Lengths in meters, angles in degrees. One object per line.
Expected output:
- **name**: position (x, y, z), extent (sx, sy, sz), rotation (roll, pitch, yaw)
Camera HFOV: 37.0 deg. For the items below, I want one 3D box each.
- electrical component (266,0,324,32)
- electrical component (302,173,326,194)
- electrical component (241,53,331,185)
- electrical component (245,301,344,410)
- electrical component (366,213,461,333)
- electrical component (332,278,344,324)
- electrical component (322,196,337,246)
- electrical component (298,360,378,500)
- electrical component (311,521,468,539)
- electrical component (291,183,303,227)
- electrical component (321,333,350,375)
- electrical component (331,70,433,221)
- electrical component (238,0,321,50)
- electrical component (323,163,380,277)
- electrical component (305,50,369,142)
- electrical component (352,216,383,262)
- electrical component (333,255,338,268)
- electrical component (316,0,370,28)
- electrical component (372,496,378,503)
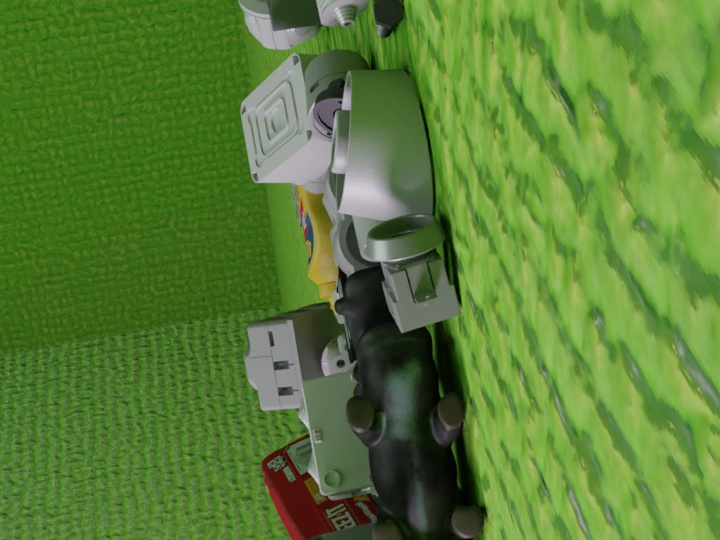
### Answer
- **electrical component**: position (-0.057, -0.275, 0.942), extent (0.113, 0.057, 0.078), rotation (88, 170, -52)
- **electrical component**: position (-0.034, -0.121, 0.987), extent (0.059, 0.054, 0.095), rotation (96, 163, -68)
- **electrical component**: position (-0.045, -0.123, 0.887), extent (0.113, 0.057, 0.078), rotation (-28, 69, 55)
- **electrical component**: position (-0.055, 0.087, 1.132), extent (0.150, 0.062, 0.089), rotation (-15, -83, -63)
- **electrical component**: position (0.031, 0.000, 0.634), extent (0.066, 0.048, 0.055), rotation (-117, 11, -71)
- **electrical component**: position (-0.005, 0.017, 0.988), extent (0.043, 0.043, 0.062), rotation (143, 118, -83)
- **electrical component**: position (-0.004, -0.039, 0.891), extent (0.045, 0.045, 0.055), rotation (94, 165, -65)
- **electrical component**: position (0.008, 0.115, 0.779), extent (0.048, 0.100, 0.099), rotation (54, -156, -74)
- **electrical component**: position (0.026, 0.217, 0.727), extent (0.108, 0.109, 0.056), rotation (-122, 21, -74)
- **electrical component**: position (-0.046, -0.086, 1.160), extent (0.080, 0.051, 0.080), rotation (170, 90, -84)
- **electrical component**: position (-0.007, 0.095, 1.068), extent (0.057, 0.058, 0.078), rotation (-127, 28, -72)
- **electrical component**: position (0.015, -0.078, 0.681), extent (0.099, 0.064, 0.099), rotation (-176, 90, -84)
- **electrical component**: position (-0.076, -0.257, 1.045), extent (0.051, 0.080, 0.080), rotation (80, 176, -51)
- **electrical component**: position (0.006, -0.017, 0.796), extent (0.073, 0.052, 0.138), rotation (126, 134, -81)
- **electrical component**: position (-0.014, -0.130, 0.801), extent (0.055, 0.055, 0.047), rotation (89, 173, -53)
- **electrical component**: position (0.014, -0.042, 0.741), extent (0.040, 0.040, 0.078), rotation (96, 163, -67)
- **electrical component**: position (0.000, 0.000, 0.941), extent (0.040, 0.040, 0.046), rotation (-110, 7, -60)
- **electrical component**: position (-0.016, -0.206, 0.745), extent (0.043, 0.043, 0.081), rotation (102, 157, -73)
- **electrical component**: position (0.017, 0.168, 0.985), extent (0.073, 0.052, 0.138), rotation (117, 143, -80)
